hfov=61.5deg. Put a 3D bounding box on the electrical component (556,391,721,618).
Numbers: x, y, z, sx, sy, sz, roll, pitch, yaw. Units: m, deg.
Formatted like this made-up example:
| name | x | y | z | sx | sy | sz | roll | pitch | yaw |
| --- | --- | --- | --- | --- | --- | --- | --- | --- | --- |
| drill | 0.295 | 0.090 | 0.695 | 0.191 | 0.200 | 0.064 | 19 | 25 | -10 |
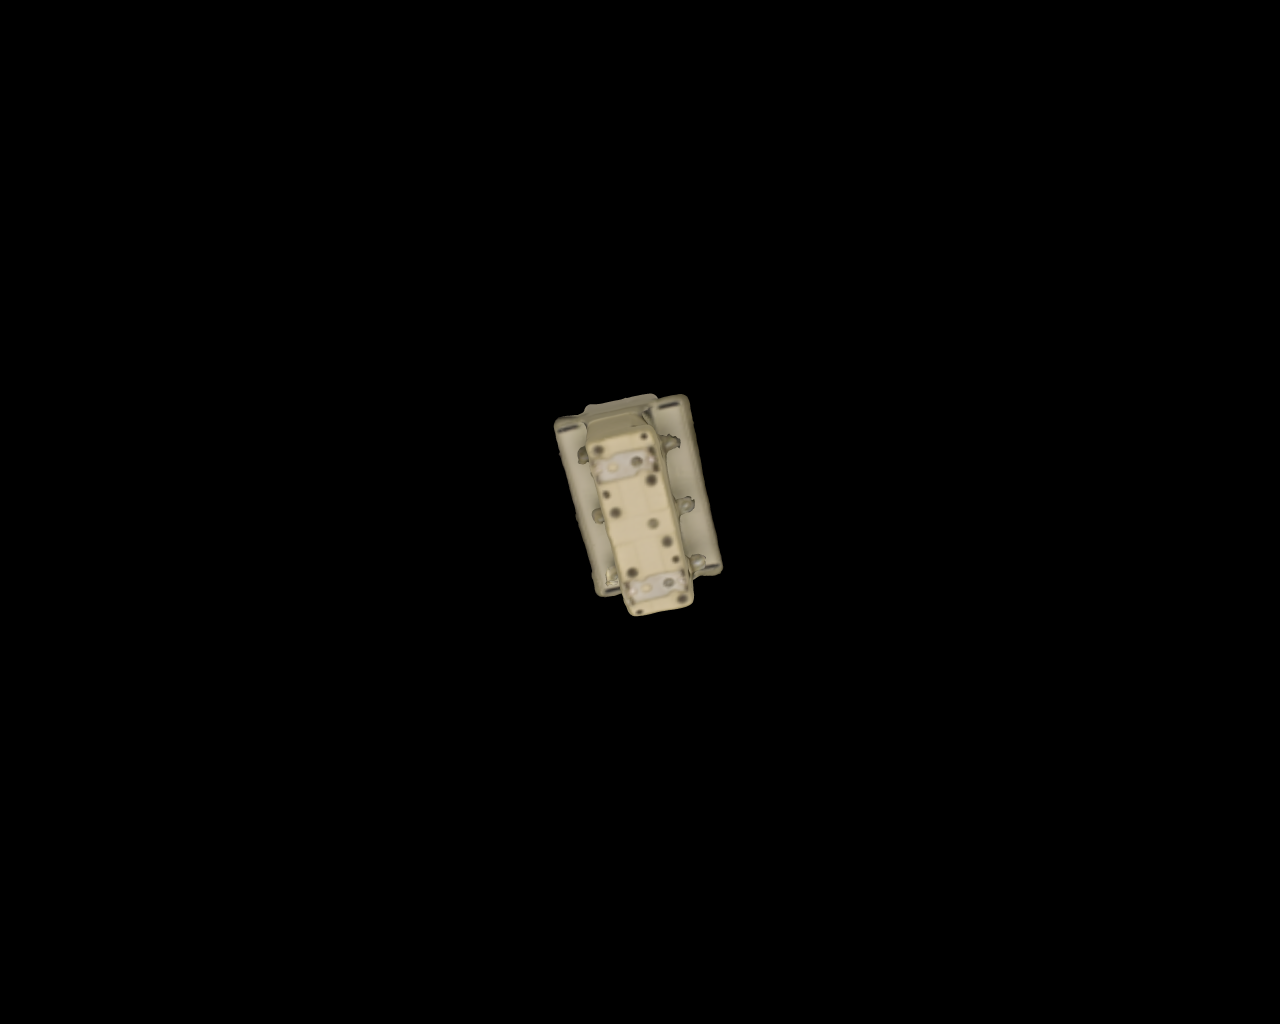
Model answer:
| name | x | y | z | sx | sy | sz | roll | pitch | yaw |
| --- | --- | --- | --- | --- | --- | --- | --- | --- | --- |
| electrical component | 0.001 | -0.003 | 0.650 | 0.079 | 0.121 | 0.063 | -11 | 24 | 5 |
